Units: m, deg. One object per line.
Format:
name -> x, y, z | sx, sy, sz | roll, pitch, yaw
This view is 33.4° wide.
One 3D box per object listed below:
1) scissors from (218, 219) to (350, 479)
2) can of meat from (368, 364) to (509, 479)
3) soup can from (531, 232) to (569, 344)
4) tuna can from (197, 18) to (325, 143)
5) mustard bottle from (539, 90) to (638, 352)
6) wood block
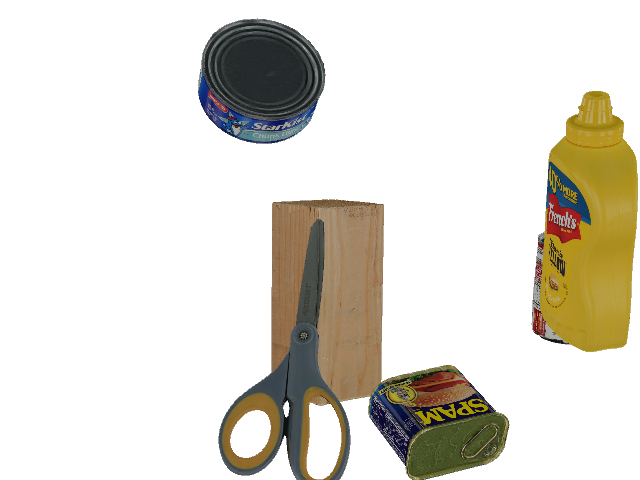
scissors -> -0.029, 0.078, 0.734 | 0.096, 0.202, 0.016 | -12, -32, 1
can of meat -> 0.104, 0.162, 0.968 | 0.102, 0.057, 0.084 | -8, 31, -23
soup can -> 0.252, 0.047, 1.089 | 0.068, 0.102, 0.068 | 0, 17, 0
tuna can -> -0.042, -0.110, 0.740 | 0.086, 0.086, 0.034 | 0, -29, -14
mustard bottle -> 0.202, -0.019, 0.804 | 0.058, 0.192, 0.096 | -7, 26, -8
wood block -> 0.006, 0.062, 1.151 | 0.090, 0.206, 0.091 | -4, 9, -38
